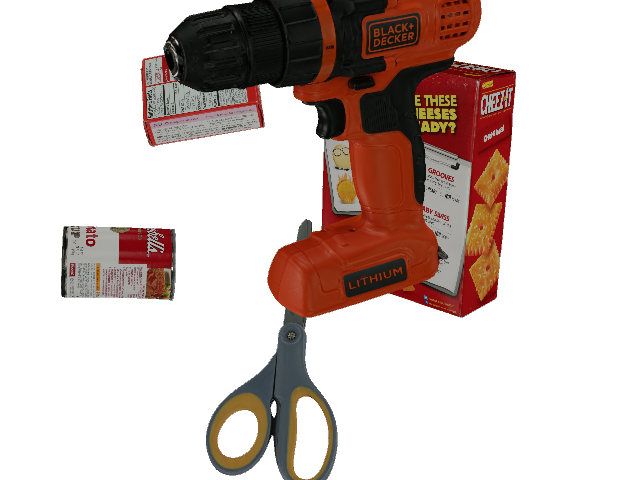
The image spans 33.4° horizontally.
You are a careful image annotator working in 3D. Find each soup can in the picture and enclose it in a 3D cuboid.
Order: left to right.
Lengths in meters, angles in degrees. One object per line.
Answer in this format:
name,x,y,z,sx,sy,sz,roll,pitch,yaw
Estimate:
soup can,-0.188,0.021,0.993,0.102,0.068,0.068,2,0,-12

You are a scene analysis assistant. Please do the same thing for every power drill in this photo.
power drill,0.006,-0.053,0.599,0.184,0.188,0.057,-15,33,-24

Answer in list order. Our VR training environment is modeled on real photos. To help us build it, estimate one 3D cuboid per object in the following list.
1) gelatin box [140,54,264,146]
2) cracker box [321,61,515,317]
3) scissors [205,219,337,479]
gelatin box,-0.091,-0.112,0.812,0.089,0.073,0.030,-11,-40,1
cracker box,0.085,-0.057,0.967,0.164,0.214,0.071,17,25,36
scissors,-0.037,0.078,0.734,0.096,0.202,0.016,-12,-32,1
